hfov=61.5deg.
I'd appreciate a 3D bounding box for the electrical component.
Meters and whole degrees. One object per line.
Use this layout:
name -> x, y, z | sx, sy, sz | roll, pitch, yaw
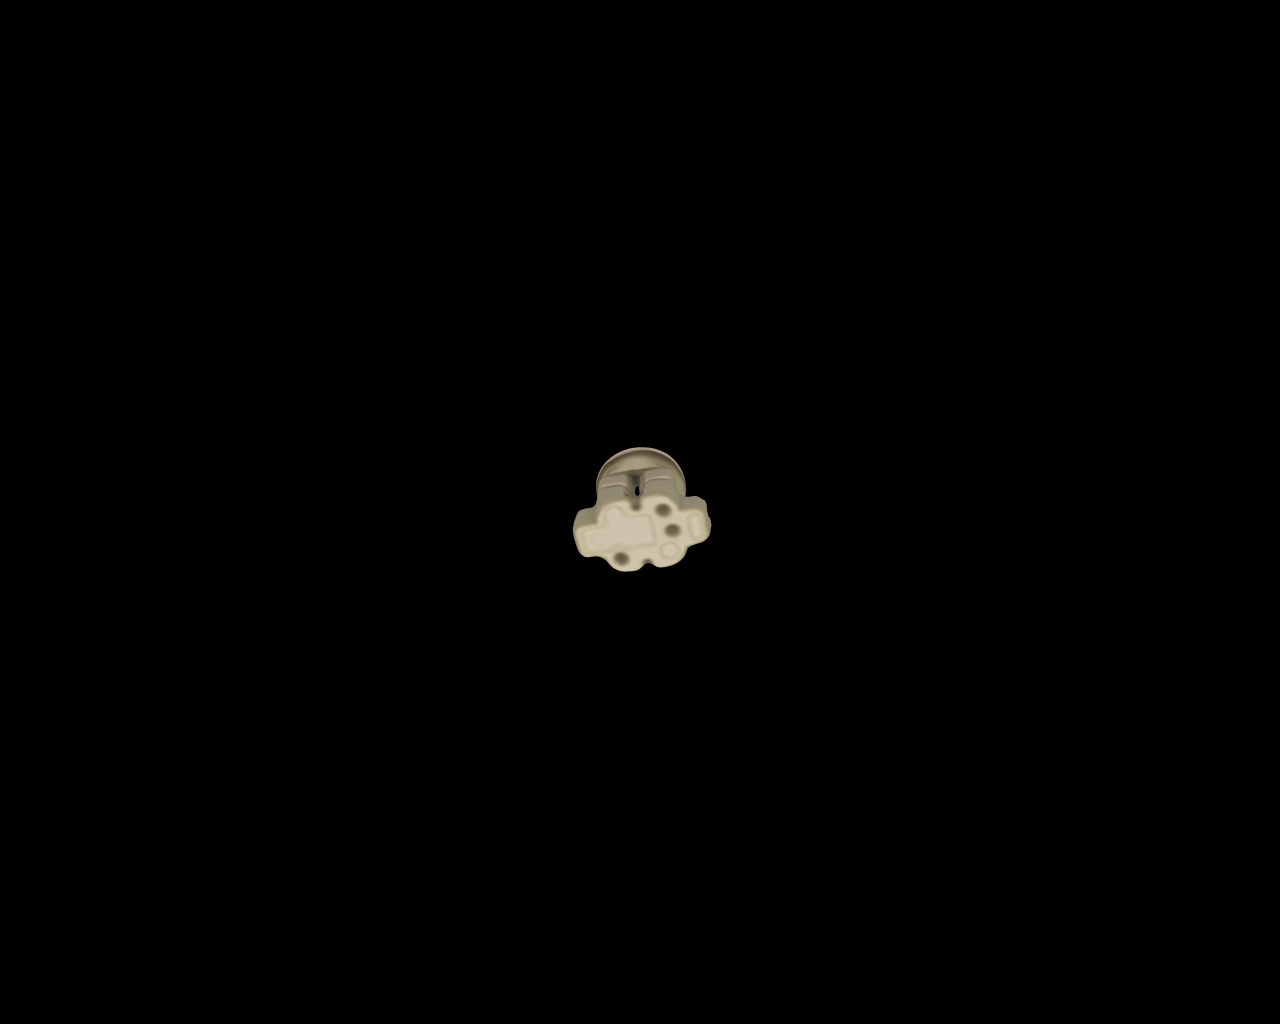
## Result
electrical component -> 0.001, -0.003, 0.650 | 0.078, 0.057, 0.057 | -8, 34, 5
